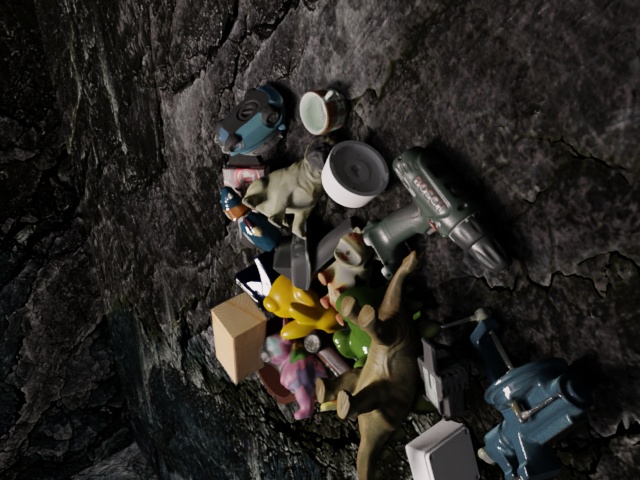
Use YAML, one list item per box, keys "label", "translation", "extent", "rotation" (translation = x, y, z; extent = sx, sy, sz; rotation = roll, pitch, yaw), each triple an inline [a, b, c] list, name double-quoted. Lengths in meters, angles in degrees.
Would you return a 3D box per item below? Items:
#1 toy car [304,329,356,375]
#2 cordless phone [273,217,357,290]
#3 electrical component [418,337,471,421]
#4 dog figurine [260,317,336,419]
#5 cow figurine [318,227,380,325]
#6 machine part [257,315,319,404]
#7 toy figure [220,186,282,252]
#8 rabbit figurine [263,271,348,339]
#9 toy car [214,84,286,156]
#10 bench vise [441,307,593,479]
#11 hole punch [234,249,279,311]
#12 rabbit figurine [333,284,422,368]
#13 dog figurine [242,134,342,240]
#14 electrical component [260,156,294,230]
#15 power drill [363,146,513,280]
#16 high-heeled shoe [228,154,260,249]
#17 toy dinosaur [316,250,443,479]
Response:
- label: "toy car"
  translation: [0.050, 0.243, 1.009]
  extent: [0.202, 0.089, 0.053]
  rotation: [43, 100, 27]
- label: "cordless phone"
  translation: [-0.002, -0.003, 1.064]
  extent: [0.184, 0.088, 0.147]
  rotation: [-41, 27, 25]
- label: "electrical component"
  translation: [0.179, 0.194, 0.787]
  extent: [0.075, 0.048, 0.119]
  rotation: [-144, 41, -68]
- label: "dog figurine"
  translation: [-0.026, 0.270, 1.170]
  extent: [0.108, 0.192, 0.219]
  rotation: [80, 174, -75]
- label: "cow figurine"
  translation: [0.064, 0.057, 0.975]
  extent: [0.086, 0.127, 0.194]
  rotation: [40, 154, 28]
- label: "machine part"
  translation: [-0.088, 0.291, 1.321]
  extent: [0.201, 0.087, 0.201]
  rotation: [62, 146, 9]
- label: "toy figure"
  translation: [-0.143, -0.043, 1.065]
  extent: [0.154, 0.058, 0.064]
  rotation: [43, 162, -7]
- label: "rabbit figurine"
  translation: [-0.020, 0.135, 1.115]
  extent: [0.173, 0.162, 0.121]
  rotation: [27, 117, 22]
- label: "toy car"
  translation: [-0.127, -0.224, 1.083]
  extent: [0.109, 0.161, 0.102]
  rotation: [48, -178, 42]
- label: "bench vise"
  translation: [0.275, 0.214, 0.771]
  extent: [0.223, 0.129, 0.241]
  rotation: [99, 157, -49]
- label: "hole punch"
  translation: [-0.112, 0.083, 1.216]
  extent: [0.116, 0.142, 0.092]
  rotation: [45, 112, 6]
- label: "rabbit figurine"
  translation: [0.095, 0.143, 0.922]
  extent: [0.170, 0.159, 0.121]
  rotation: [63, 177, -40]
- label: "dog figurine"
  translation: [-0.046, -0.121, 1.005]
  extent: [0.173, 0.121, 0.190]
  rotation: [32, 94, 30]
- label: "electrical component"
  translation: [-0.087, -0.108, 1.137]
  extent: [0.134, 0.058, 0.114]
  rotation: [51, 140, 25]
- label: "power drill"
  translation: [0.164, -0.011, 0.830]
  extent: [0.232, 0.086, 0.207]
  rotation: [59, 149, 13]
- label: "high-heeled shoe"
  translation: [-0.165, -0.105, 1.261]
  extent: [0.145, 0.086, 0.248]
  rotation: [114, 152, -84]
- label: "toy dinosaur"
  translation: [0.104, 0.234, 0.853]
  extent: [0.105, 0.198, 0.470]
  rotation: [44, 122, 60]
